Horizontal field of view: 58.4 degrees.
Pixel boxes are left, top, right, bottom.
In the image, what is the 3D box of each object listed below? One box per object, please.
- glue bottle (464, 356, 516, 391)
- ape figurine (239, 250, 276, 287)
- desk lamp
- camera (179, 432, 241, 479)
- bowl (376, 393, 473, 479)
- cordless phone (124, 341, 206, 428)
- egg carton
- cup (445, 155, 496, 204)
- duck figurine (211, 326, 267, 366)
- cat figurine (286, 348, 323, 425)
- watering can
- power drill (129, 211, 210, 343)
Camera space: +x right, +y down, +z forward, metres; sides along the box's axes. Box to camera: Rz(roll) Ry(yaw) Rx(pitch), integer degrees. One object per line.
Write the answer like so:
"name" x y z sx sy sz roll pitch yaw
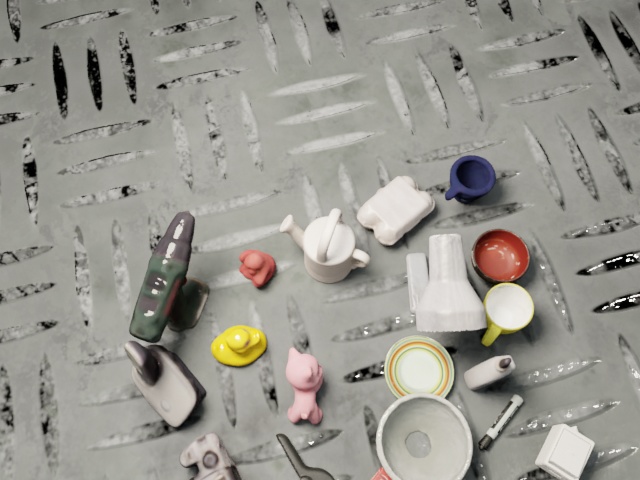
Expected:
"glue bottle" 0.308 0.227 1.007 0.078 0.173 0.037 -20 70 -7
"ape figurine" -0.126 0.049 1.122 0.076 0.092 0.078 -11 69 -4
"desk lamp" 0.220 0.087 1.040 0.118 0.213 0.203 -3 69 -1
"camera" -0.209 0.420 0.973 0.137 0.101 0.143 -28 71 -10
"bowl" 0.179 0.358 1.009 0.167 0.075 0.167 0 69 0
"cordless phone" -0.280 0.245 0.996 0.147 0.185 0.094 41 74 15
"egg carton" 0.155 -0.062 1.176 0.150 0.069 0.107 -40 74 -14
"cup" 0.296 -0.107 1.179 0.118 0.095 0.091 -39 73 -13
"duck figurine" -0.155 0.192 1.070 0.104 0.086 0.077 -12 69 -4
"cat figurine" -0.028 0.261 1.025 0.067 0.118 0.128 -1 69 0
"watering can" 0.009 0.006 1.083 0.173 0.194 0.101 1 69 1
"power drill" -0.266 0.083 1.047 0.075 0.208 0.230 15 70 7
